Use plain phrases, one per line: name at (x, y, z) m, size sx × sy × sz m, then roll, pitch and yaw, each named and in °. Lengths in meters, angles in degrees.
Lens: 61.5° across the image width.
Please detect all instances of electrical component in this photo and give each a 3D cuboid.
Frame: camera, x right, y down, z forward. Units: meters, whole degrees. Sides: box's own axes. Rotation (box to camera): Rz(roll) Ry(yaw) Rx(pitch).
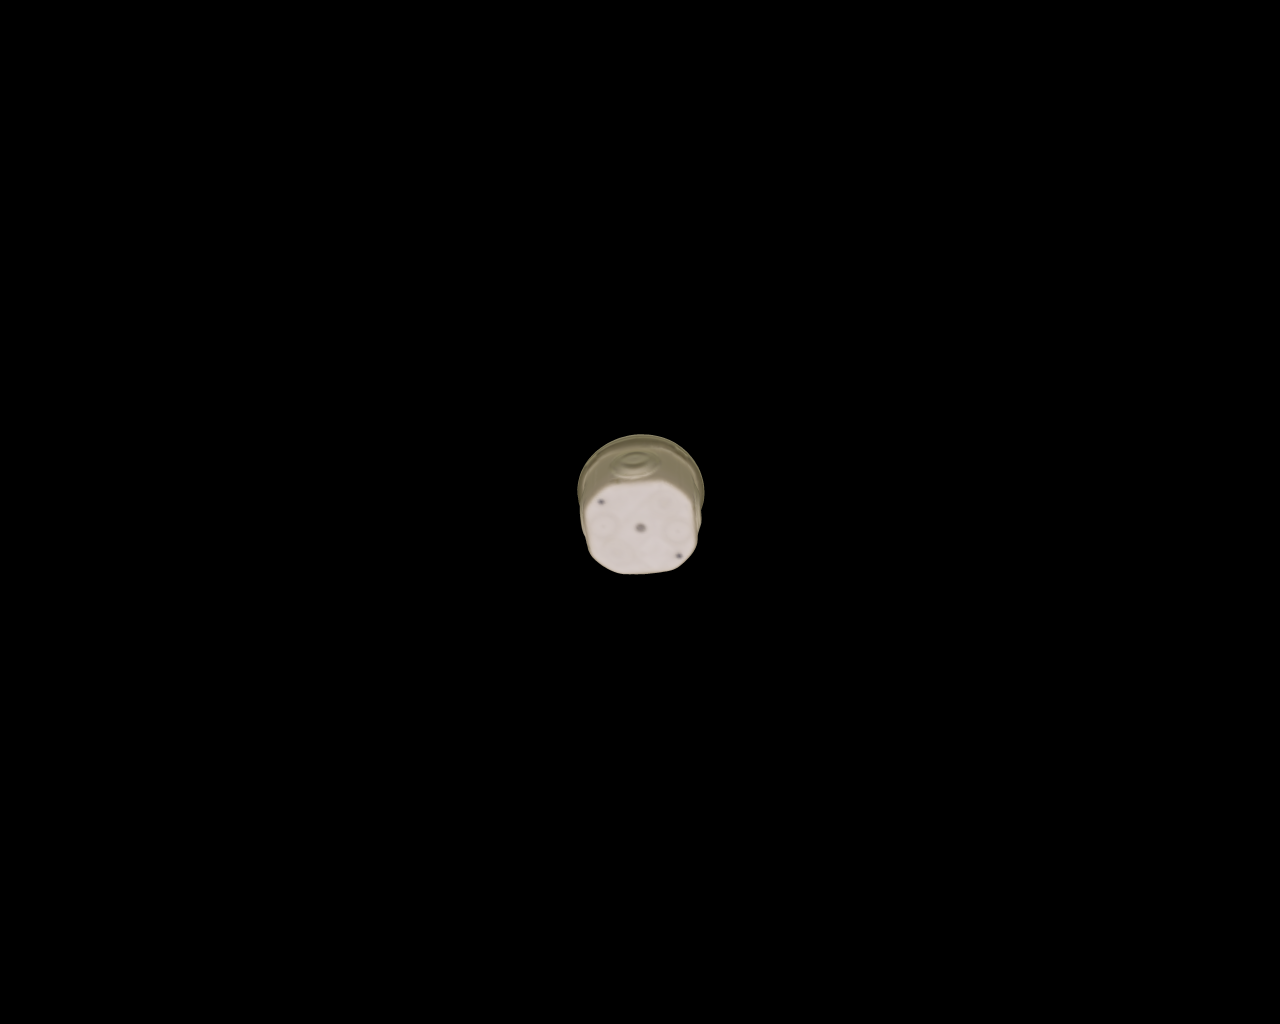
electrical component at (0.001, -0.003, 0.650) m, size 0.080 × 0.080 × 0.051 m, roll 0°, pitch 31°, yaw 0°
